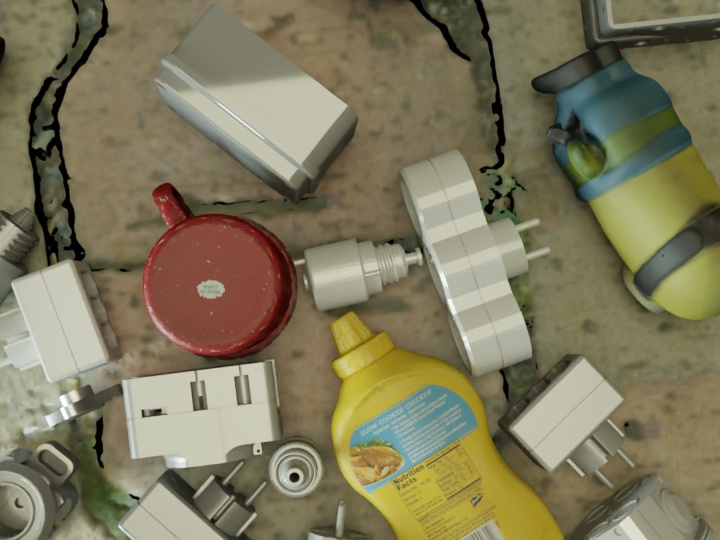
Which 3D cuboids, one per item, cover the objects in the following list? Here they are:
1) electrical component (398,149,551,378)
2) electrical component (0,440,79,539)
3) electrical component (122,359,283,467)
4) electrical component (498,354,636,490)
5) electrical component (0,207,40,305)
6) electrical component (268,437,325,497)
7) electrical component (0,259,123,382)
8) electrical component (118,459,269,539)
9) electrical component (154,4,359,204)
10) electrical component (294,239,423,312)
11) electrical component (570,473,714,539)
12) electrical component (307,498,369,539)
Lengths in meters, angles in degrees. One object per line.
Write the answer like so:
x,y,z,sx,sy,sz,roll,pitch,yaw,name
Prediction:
0.081,-0.010,0.669,0.074,0.052,0.138,-20,88,-3,electrical component
-0.209,0.143,0.649,0.058,0.057,0.078,39,87,0,electrical component
-0.095,0.088,0.659,0.089,0.050,0.055,-7,87,-3,electrical component
0.138,0.102,0.668,0.066,0.047,0.076,-44,88,-4,electrical component
-0.228,-0.005,0.662,0.043,0.043,0.081,39,87,0,electrical component
-0.039,0.121,0.654,0.035,0.061,0.035,0,88,-2,electrical component
-0.196,0.038,0.659,0.077,0.047,0.065,-21,88,-3,electrical component
-0.089,0.151,0.658,0.083,0.047,0.075,41,87,0,electrical component
-0.063,-0.098,0.655,0.113,0.078,0.057,38,84,0,electrical component
0.000,0.000,0.671,0.078,0.040,0.040,-13,88,-3,electrical component
0.168,0.166,0.651,0.080,0.080,0.051,-39,85,-3,electrical component
-0.015,0.178,0.650,0.047,0.065,0.076,7,87,-2,electrical component
